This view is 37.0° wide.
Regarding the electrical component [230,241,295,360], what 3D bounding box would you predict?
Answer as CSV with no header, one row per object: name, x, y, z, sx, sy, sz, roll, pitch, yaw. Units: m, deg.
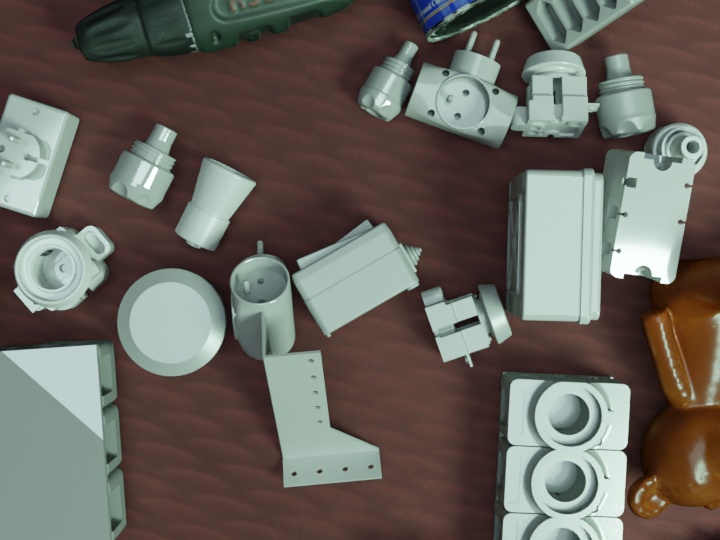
electrical component,-0.074,0.015,0.813,0.044,0.077,0.079,-4,54,-3

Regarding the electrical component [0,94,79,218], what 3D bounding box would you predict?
electrical component,-0.253,-0.086,0.803,0.047,0.076,0.083,18,91,-1

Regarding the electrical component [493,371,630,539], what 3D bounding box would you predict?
electrical component,0.153,0.157,0.822,0.089,0.062,0.150,3,91,-1

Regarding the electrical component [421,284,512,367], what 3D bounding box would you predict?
electrical component,0.084,0.039,0.827,0.055,0.048,0.066,-19,91,7

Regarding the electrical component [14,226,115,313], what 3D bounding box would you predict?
electrical component,-0.228,-0.001,0.814,0.078,0.057,0.058,-40,91,0

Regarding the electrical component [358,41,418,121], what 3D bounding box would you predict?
electrical component,0.025,-0.147,0.828,0.035,0.035,0.061,30,88,-1

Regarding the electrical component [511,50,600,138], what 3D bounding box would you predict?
electrical component,0.148,-0.134,0.819,0.066,0.048,0.055,2,77,0

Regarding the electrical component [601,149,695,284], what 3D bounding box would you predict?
electrical component,0.203,-0.041,0.787,0.050,0.055,0.089,7,98,-9

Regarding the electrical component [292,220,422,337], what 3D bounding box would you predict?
electrical component,0.000,0.000,0.816,0.096,0.062,0.061,-30,91,-1

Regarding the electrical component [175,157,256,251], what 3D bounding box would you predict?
electrical component,-0.114,-0.048,0.824,0.044,0.044,0.065,27,95,-1

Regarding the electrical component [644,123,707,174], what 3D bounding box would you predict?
electrical component,0.244,-0.091,0.819,0.043,0.062,0.043,0,91,-1

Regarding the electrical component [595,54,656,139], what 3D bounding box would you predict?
electrical component,0.202,-0.134,0.827,0.043,0.043,0.062,-10,91,-1

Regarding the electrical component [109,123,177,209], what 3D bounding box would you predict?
electrical component,-0.162,-0.081,0.821,0.043,0.043,0.062,27,89,-1

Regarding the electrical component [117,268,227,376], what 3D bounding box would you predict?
electrical component,-0.141,0.039,0.820,0.080,0.051,0.080,0,91,-1

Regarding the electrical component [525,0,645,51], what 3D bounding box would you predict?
electrical component,0.184,-0.211,0.815,0.076,0.083,0.047,-33,92,-38

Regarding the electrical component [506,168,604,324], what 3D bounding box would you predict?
electrical component,0.141,-0.018,0.796,0.056,0.109,0.108,1,91,2

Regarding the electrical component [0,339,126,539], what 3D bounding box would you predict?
electrical component,-0.231,0.131,0.814,0.089,0.062,0.150,-4,91,-1

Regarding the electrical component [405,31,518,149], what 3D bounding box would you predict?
electrical component,0.084,-0.143,0.824,0.077,0.044,0.079,20,91,-1
